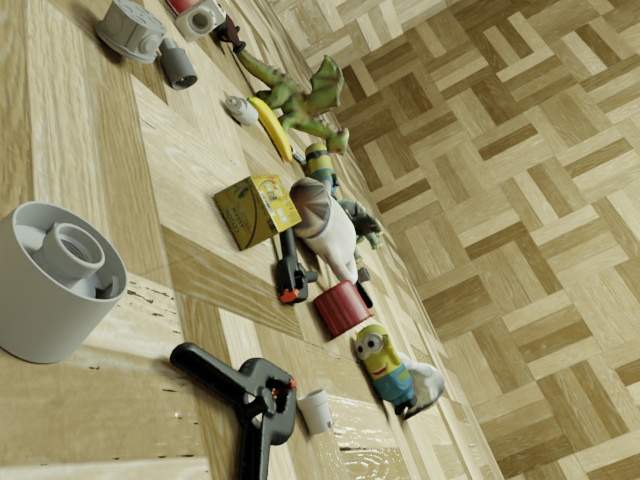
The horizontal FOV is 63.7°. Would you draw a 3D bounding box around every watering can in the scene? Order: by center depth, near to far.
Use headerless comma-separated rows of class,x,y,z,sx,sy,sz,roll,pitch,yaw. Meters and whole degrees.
watering can,0.003,-0.058,1.149,0.220,0.103,0.356,49,19,-47

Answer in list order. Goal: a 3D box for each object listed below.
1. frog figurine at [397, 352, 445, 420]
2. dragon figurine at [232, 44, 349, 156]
frog figurine,0.199,0.304,1.166,0.161,0.124,0.135,56,-23,14
dragon figurine,-0.052,-0.392,1.351,0.409,0.241,0.123,63,16,-6
